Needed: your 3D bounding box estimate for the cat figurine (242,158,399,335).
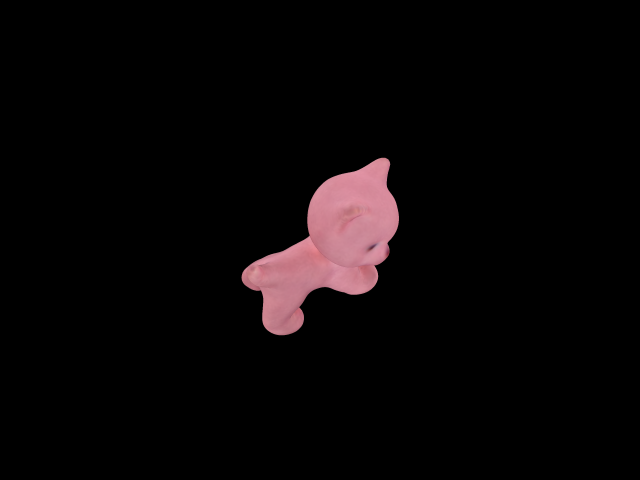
[{"bbox_3d":[0.004,0.001,0.400,0.128,0.118,0.067,-30,70,-12],"label":"cat figurine"}]
